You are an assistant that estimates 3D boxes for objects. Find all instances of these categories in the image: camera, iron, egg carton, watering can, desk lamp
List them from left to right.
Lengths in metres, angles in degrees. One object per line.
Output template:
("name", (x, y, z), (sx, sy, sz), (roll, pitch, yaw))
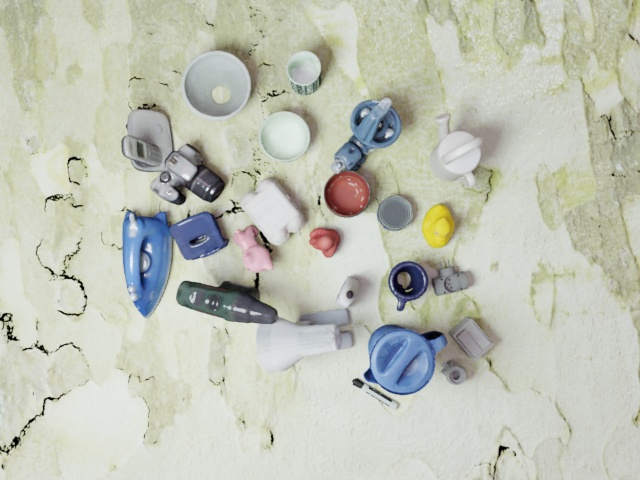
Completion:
("iron", (-0.416, 0.058, 1.323), (0.118, 0.141, 0.258), (0, 88, 1))
("camera", (-0.306, -0.137, 1.350), (0.137, 0.101, 0.143), (36, 88, 2))
("egg carton", (-0.111, -0.069, 1.361), (0.107, 0.069, 0.150), (-41, 88, -1))
("desk lamp", (-0.030, 0.217, 1.277), (0.203, 0.213, 0.118), (-10, 87, 0))
("watering can", (0.309, -0.202, 1.301), (0.173, 0.194, 0.101), (43, 89, 2))

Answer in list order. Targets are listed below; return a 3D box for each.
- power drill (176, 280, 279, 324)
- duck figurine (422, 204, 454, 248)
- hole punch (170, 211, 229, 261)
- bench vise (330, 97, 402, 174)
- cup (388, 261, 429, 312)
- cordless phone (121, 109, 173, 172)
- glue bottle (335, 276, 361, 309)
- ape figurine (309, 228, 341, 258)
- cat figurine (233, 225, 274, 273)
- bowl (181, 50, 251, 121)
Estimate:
("power drill", (-0.196, 0.139, 1.284), (0.229, 0.208, 0.076), (12, 88, 1))
("duck figurine", (0.283, -0.034, 1.349), (0.077, 0.086, 0.105), (4, 88, 1))
("hole punch", (-0.284, -0.008, 1.350), (0.108, 0.091, 0.101), (-23, 88, 0))
("bench vise", (0.112, -0.233, 1.291), (0.121, 0.219, 0.207), (24, 88, 2))
("cup", (0.198, 0.108, 1.339), (0.091, 0.095, 0.118), (15, 88, 1))
("cordless phone", (-0.407, -0.236, 1.313), (0.094, 0.185, 0.148), (-8, 88, 1))
("glue bottle", (0.064, 0.123, 1.301), (0.037, 0.173, 0.078), (28, 88, 2))
("ape figurine", (0.012, 0.005, 1.346), (0.076, 0.092, 0.078), (-18, 87, 0))
("cat figurine", (-0.158, 0.026, 1.334), (0.067, 0.117, 0.128), (-32, 88, -1))
("bowl", (-0.243, -0.361, 1.372), (0.167, 0.074, 0.167), (0, 88, 1))
